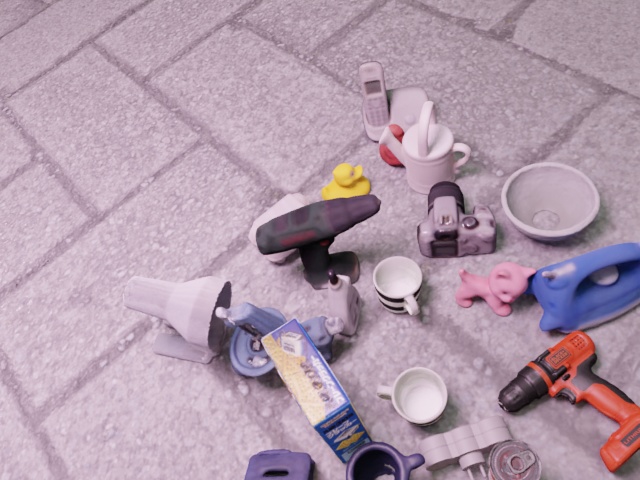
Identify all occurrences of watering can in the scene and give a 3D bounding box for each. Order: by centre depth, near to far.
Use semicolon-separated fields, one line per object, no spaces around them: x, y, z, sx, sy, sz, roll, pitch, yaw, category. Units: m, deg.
0.204;-0.184;1.121;0.172;0.194;0.101;-9;55;9;watering can

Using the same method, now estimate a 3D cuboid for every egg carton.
-0.065;-0.025;1.162;0.150;0.069;0.107;-41;56;-13;egg carton

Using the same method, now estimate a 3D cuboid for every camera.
0.254;-0.048;1.074;0.143;0.101;0.137;-3;56;13;camera

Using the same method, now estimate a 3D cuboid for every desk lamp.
-0.237;0.137;1.010;0.202;0.214;0.118;5;58;18;desk lamp

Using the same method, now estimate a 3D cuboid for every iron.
0.462;0.050;0.928;0.258;0.142;0.118;-21;54;0;iron

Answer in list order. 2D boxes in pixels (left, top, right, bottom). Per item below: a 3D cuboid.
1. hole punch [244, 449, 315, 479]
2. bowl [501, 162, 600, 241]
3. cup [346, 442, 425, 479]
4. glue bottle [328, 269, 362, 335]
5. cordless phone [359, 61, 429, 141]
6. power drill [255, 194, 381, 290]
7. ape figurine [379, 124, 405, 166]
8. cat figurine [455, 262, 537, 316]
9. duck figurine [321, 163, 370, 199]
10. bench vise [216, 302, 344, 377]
-0.066;0.373;0.882;0.108;0.091;0.101;-6;56;11;hole punch
0.418;-0.058;1.053;0.167;0.075;0.167;-7;56;10;bowl
0.102;0.351;0.850;0.117;0.095;0.091;-22;54;0;cup
0.037;0.097;0.989;0.037;0.173;0.078;6;59;19;glue bottle
0.156;-0.304;1.219;0.147;0.185;0.094;-10;55;9;cordless phone
0.010;0.004;1.037;0.229;0.209;0.075;-11;55;7;power drill
0.160;-0.206;1.210;0.076;0.092;0.078;16;63;24;ape figurine
0.296;0.072;0.972;0.127;0.118;0.067;10;60;21;cat figurine
0.049;-0.121;1.186;0.104;0.086;0.077;-21;54;1;duck figurine
-0.074;0.144;0.958;0.207;0.220;0.121;-28;54;-5;bench vise
